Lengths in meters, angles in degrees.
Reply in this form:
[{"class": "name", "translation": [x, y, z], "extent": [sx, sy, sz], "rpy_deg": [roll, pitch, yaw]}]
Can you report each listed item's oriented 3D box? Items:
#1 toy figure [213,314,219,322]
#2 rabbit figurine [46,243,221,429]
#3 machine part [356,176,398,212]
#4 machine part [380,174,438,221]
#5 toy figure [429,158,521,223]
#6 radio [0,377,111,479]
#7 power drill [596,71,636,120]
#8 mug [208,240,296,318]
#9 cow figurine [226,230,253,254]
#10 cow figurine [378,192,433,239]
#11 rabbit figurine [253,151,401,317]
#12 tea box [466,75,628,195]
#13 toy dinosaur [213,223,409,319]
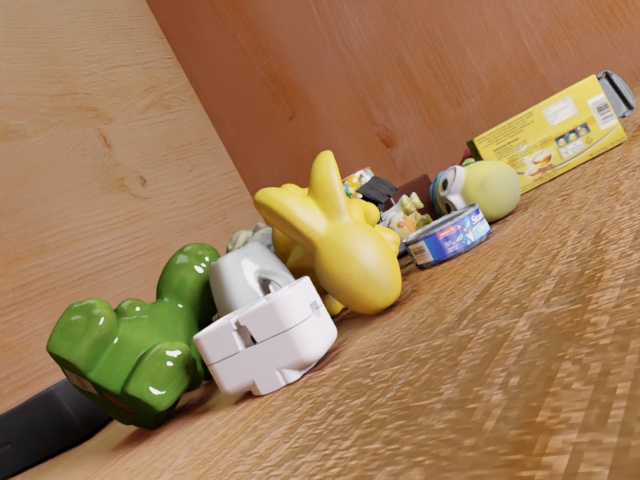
[{"class": "toy figure", "translation": [-0.088, 0.092, 0.599], "extent": [0.154, 0.064, 0.058], "rpy_deg": [-45, 37, 7]}, {"class": "rabbit figurine", "translation": [-0.138, 0.087, 0.512], "extent": [0.159, 0.121, 0.170], "rpy_deg": [90, -156, -52]}, {"class": "machine part", "translation": [0.063, -0.045, 0.742], "extent": [0.084, 0.039, 0.139], "rpy_deg": [-35, -8, -19]}, {"class": "machine part", "translation": [0.108, -0.029, 0.970], "extent": [0.201, 0.087, 0.201], "rpy_deg": [-28, 3, 44]}, {"class": "toy figure", "translation": [0.183, -0.059, 0.659], "extent": [0.089, 0.082, 0.180], "rpy_deg": [-30, -1, 7]}, {"class": "radio", "translation": [-0.360, 0.234, 0.684], "extent": [0.230, 0.073, 0.131], "rpy_deg": [-27, 2, 14]}, {"class": "power drill", "translation": [0.395, -0.184, 0.844], "extent": [0.232, 0.086, 0.207], "rpy_deg": [-31, -1, -5]}, {"class": "mug", "translation": [-0.050, 0.054, 0.472], "extent": [0.081, 0.107, 0.109], "rpy_deg": [-30, 0, -28]}, {"class": "cow figurine", "translation": [-0.141, 0.074, 0.883], "extent": [0.127, 0.194, 0.086], "rpy_deg": [15, 16, -30]}, {"class": "cow figurine", "translation": [0.104, -0.013, 0.764], "extent": [0.098, 0.068, 0.167], "rpy_deg": [-33, -4, 20]}, {"class": "rabbit figurine", "translation": [0.020, 0.001, 0.495], "extent": [0.122, 0.162, 0.173], "rpy_deg": [-30, 23, -4]}, {"class": "tea box", "translation": [0.295, -0.130, 0.712], "extent": [0.170, 0.098, 0.068], "rpy_deg": [-26, 2, 11]}, {"class": "toy dinosaur", "translation": [-0.048, 0.049, 0.699], "extent": [0.405, 0.131, 0.192], "rpy_deg": [-20, 19, 45]}]
